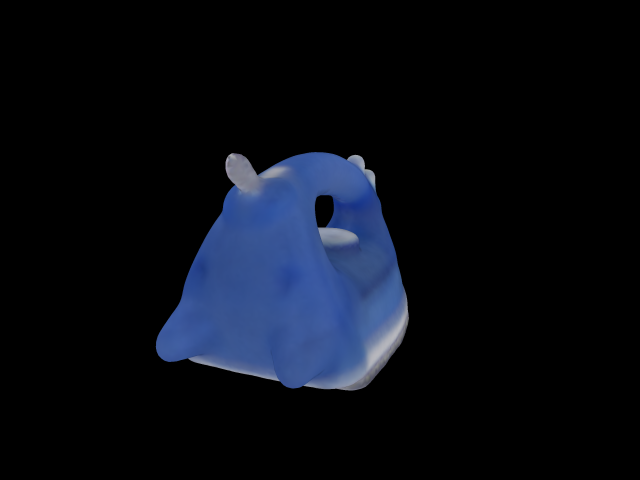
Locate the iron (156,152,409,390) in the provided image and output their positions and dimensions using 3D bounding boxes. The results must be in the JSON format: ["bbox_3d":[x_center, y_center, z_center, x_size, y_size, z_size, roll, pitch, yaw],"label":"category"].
[{"bbox_3d":[0.004,0.001,0.400,0.118,0.141,0.259,6,15,23],"label":"iron"}]
